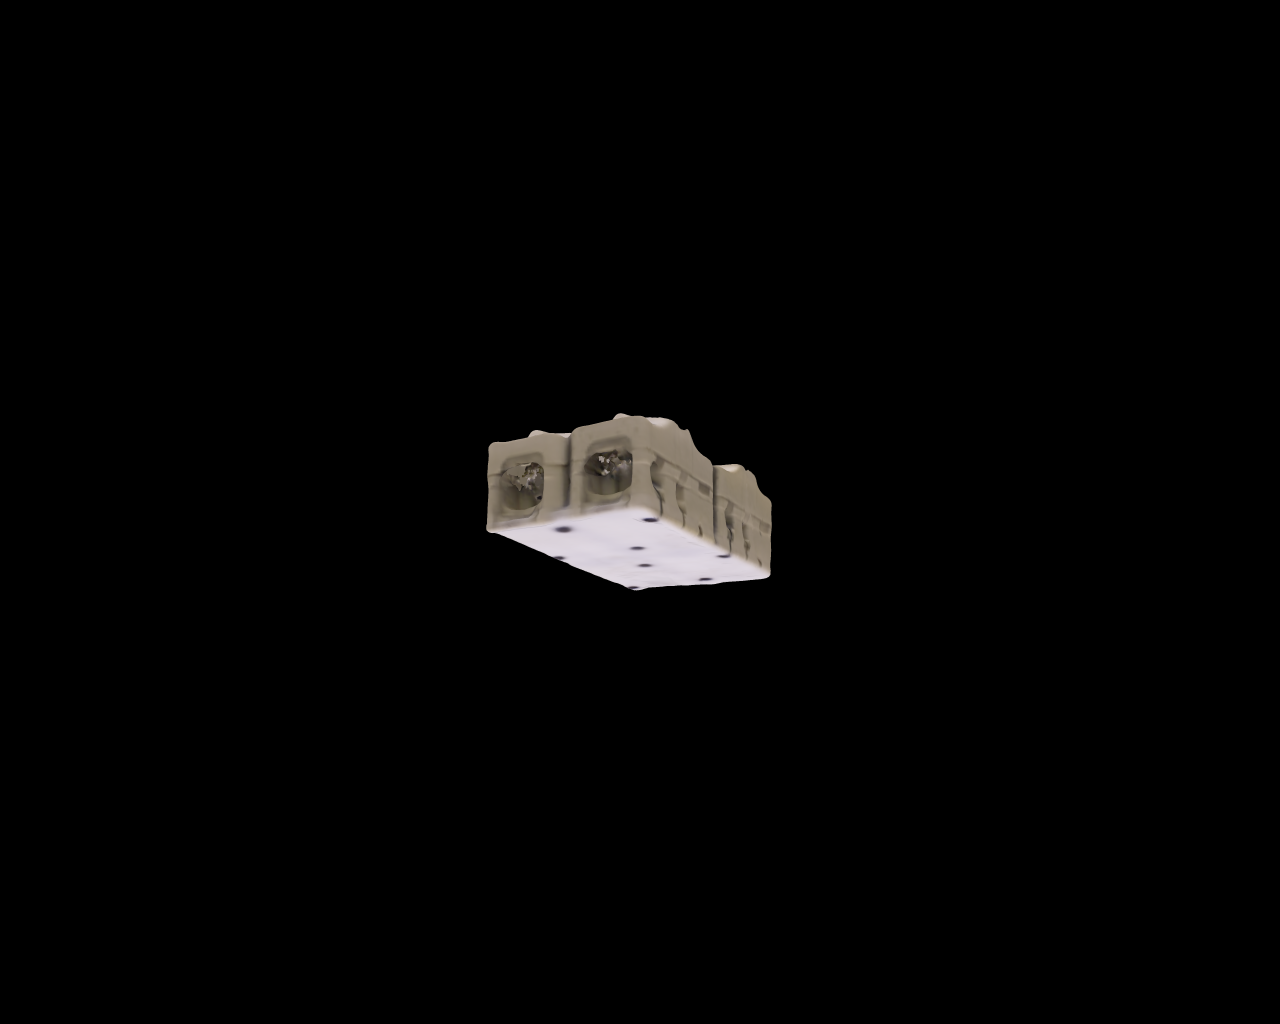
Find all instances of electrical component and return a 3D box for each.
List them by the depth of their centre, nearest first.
[{"bbox_3d":[0.001,-0.003,0.650,0.105,0.060,0.186,-8,-18,27],"label":"electrical component"}]
